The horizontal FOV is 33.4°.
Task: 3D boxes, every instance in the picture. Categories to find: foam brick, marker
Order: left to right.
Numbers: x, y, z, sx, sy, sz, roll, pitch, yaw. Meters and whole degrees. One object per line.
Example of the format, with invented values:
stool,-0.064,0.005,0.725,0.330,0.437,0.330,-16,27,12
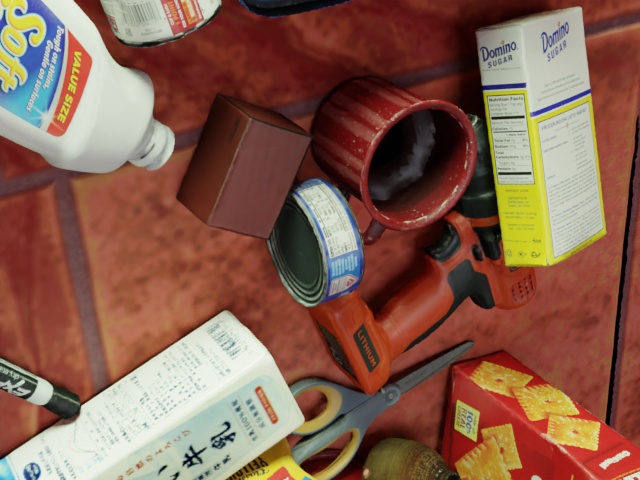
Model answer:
marker,-0.205,0.090,0.698,0.121,0.020,0.020,36,92,-40
foam brick,-0.050,-0.047,0.702,0.051,0.053,0.078,14,106,-36

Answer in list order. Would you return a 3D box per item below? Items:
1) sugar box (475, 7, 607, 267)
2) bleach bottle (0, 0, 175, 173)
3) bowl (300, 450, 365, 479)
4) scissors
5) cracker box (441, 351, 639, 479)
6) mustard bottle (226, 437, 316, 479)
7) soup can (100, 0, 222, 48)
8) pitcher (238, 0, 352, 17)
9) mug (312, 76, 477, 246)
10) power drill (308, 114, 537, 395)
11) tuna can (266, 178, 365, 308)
sugar box,0.164,-0.076,0.784,0.093,0.048,0.176,-23,107,-46
bleach bottle,-0.172,-0.114,0.584,0.250,0.068,0.102,34,85,-43
bowl,-0.004,0.257,0.892,0.161,0.055,0.162,-14,121,-26
scissors,0.041,0.117,0.870,0.201,0.016,0.096,-42,118,-19
cracker box,0.187,0.217,0.888,0.072,0.214,0.164,-11,120,-29
mustard bottle,-0.035,0.200,0.752,0.096,0.192,0.058,-19,123,-23
soup can,-0.101,-0.168,0.595,0.068,0.069,0.102,-30,127,-16
pitcher,0.045,-0.229,0.625,0.242,0.149,0.145,-16,91,-29
mug,0.043,-0.053,0.738,0.093,0.082,0.117,11,108,-36
power drill,0.079,0.017,0.815,0.187,0.057,0.184,-33,127,-13
tuna can,-0.005,0.001,0.735,0.033,0.086,0.086,-19,123,-25
